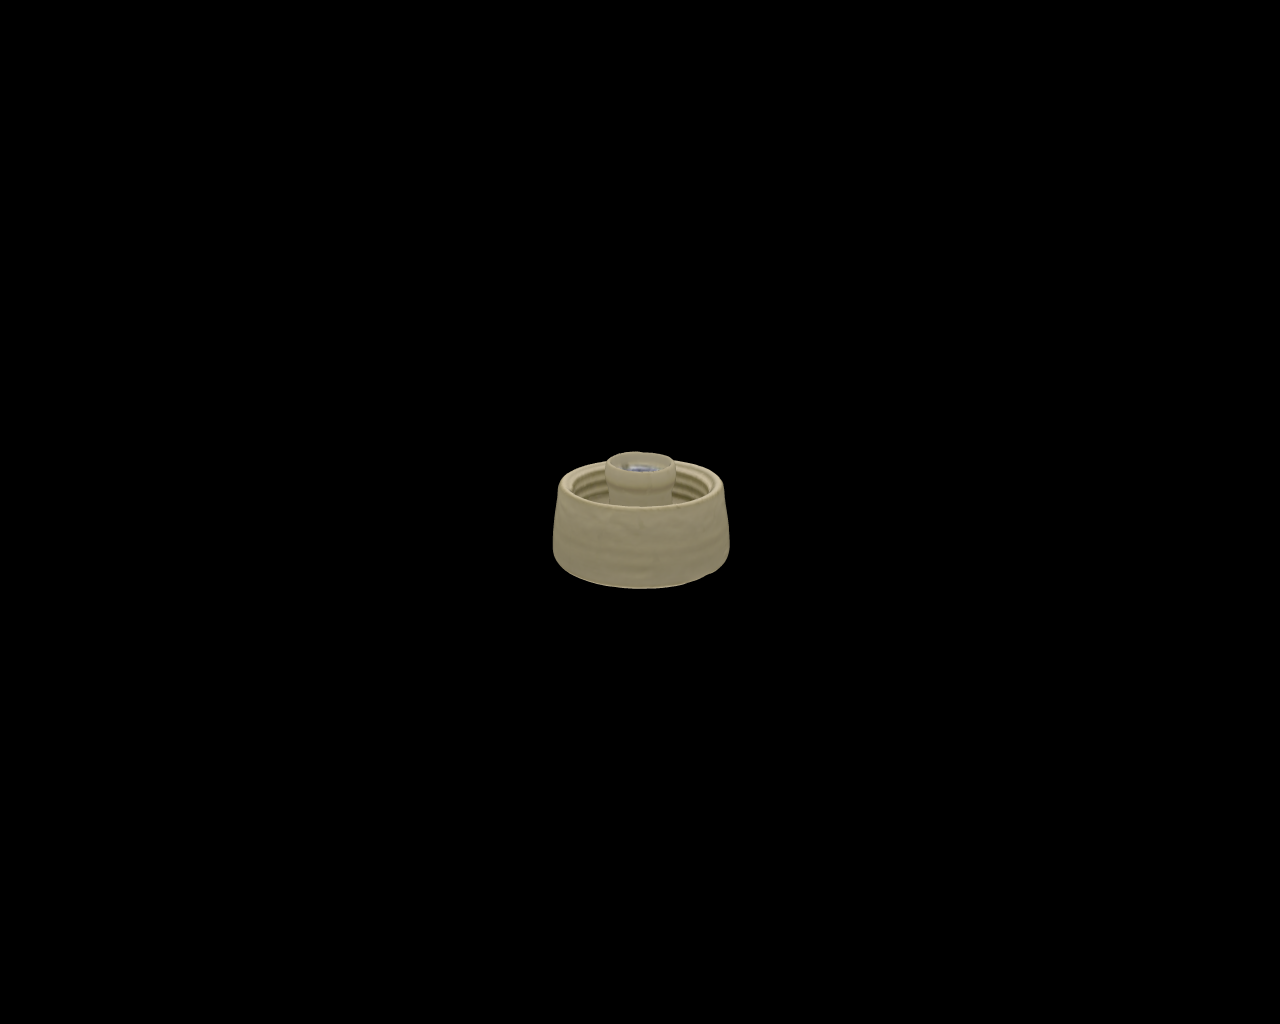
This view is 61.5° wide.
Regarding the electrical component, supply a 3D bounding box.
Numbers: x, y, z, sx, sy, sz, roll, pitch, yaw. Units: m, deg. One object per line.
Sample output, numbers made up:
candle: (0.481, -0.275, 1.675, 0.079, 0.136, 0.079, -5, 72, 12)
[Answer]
electrical component: (0.001, -0.003, 0.650, 0.108, 0.060, 0.108, 0, 20, 0)
